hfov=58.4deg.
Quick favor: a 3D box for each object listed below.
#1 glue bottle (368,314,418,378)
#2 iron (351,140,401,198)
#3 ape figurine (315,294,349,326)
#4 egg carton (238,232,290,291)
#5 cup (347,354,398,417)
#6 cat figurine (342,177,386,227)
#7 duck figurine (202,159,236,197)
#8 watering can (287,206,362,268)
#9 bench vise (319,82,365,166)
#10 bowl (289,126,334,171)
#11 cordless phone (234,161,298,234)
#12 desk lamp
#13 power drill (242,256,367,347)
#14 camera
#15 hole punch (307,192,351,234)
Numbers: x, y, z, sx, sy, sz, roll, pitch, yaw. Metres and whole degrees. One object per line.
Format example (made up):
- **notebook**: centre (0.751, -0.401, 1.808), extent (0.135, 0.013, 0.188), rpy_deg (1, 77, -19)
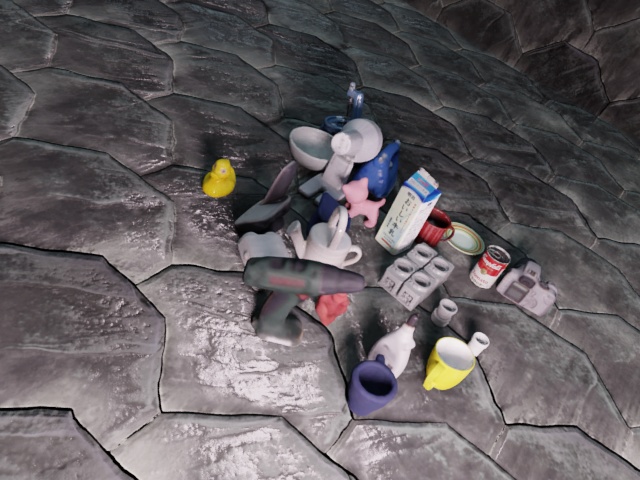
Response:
- **glue bottle**: centre (0.158, 0.209, 1.156), extent (0.037, 0.173, 0.078), rpy_deg (-19, 55, -40)
- **iron**: centre (0.192, -0.231, 1.695), extent (0.118, 0.141, 0.259), rpy_deg (30, 39, 7)
- **ape figurine**: centre (0.032, 0.130, 1.244), extent (0.078, 0.092, 0.076), rpy_deg (6, 42, -22)
- **egg carton**: centre (-0.123, 0.044, 1.278), extent (0.107, 0.069, 0.150), rpy_deg (-1, 46, -28)
- **cup**: centre (0.093, 0.283, 1.100), extent (0.091, 0.095, 0.118), rpy_deg (24, 39, 0)
- **cat figurine**: centre (0.113, -0.111, 1.537), extent (0.128, 0.117, 0.067), rpy_deg (22, 39, -3)
- **duck figurine**: centre (-0.247, -0.166, 1.438), extent (0.077, 0.086, 0.105), rpy_deg (31, 39, 8)
- **watering can**: centre (0.012, 0.006, 1.292), extent (0.173, 0.194, 0.100), rpy_deg (0, 45, -27)
- **bench vise**: centre (0.107, -0.346, 1.718), extent (0.207, 0.219, 0.122), rpy_deg (33, 40, 11)
- **bowl**: centre (-0.019, -0.253, 1.663), extent (0.168, 0.074, 0.167), rpy_deg (15, 40, -12)
- **cordless phone**: centre (-0.119, -0.099, 1.350), extent (0.094, 0.185, 0.148), rpy_deg (30, 39, 7)
- **desk lamp**: centre (0.063, -0.217, 1.555), extent (0.117, 0.213, 0.204), rpy_deg (35, 40, 13)
- **power drill**: centre (-0.048, 0.115, 1.126), extent (0.230, 0.208, 0.075), rpy_deg (15, 40, -11)
- **camera**: centre (0.568, 0.107, 1.541), extent (0.143, 0.101, 0.137), rpy_deg (32, 39, 9)
- **hole punch**: centre (0.031, -0.055, 1.453), extent (0.101, 0.091, 0.108), rpy_deg (21, 39, -4)
